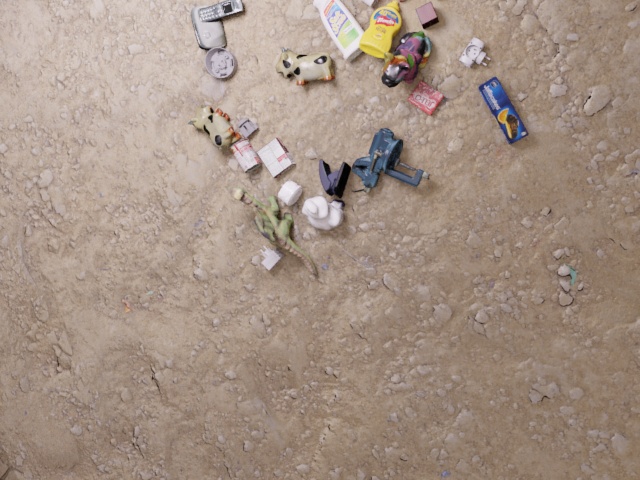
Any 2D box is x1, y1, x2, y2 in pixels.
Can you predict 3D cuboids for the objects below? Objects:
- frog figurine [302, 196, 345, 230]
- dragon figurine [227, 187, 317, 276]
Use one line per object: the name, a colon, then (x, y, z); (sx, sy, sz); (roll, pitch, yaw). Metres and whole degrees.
frog figurine: (0.005, -0.085, 1.693); (0.138, 0.161, 0.121); (26, 107, 10)
dragon figurine: (-0.158, -0.029, 1.711); (0.121, 0.244, 0.412); (-43, 83, 14)
